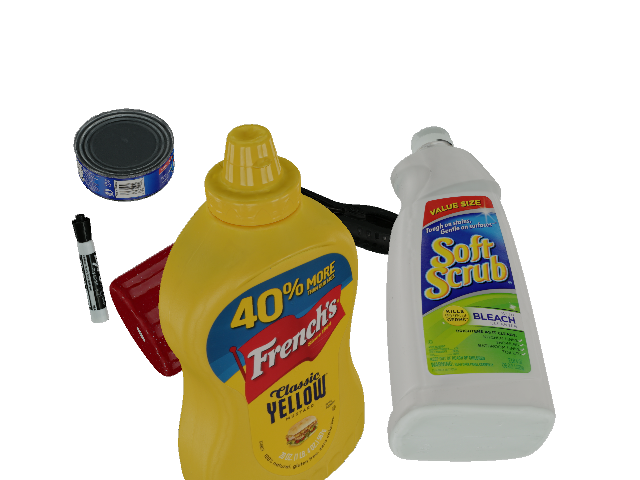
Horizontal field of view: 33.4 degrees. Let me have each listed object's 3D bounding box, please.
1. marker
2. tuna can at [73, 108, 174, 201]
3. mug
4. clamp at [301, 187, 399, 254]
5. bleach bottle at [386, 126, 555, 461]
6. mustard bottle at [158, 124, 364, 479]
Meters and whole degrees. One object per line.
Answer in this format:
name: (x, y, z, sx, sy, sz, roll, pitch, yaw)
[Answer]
marker: (-0.246, 0.030, 1.139, 0.020, 0.121, 0.020, -6, 20, 2)
tuna can: (-0.170, -0.074, 0.931, 0.086, 0.086, 0.034, 0, -42, -5)
mug: (-0.105, 0.042, 0.785, 0.081, 0.093, 0.117, -32, 27, -18)
clamp: (0.029, -0.016, 1.198, 0.210, 0.036, 0.164, 15, 21, -5)
bleach bottle: (0.083, 0.021, 0.714, 0.102, 0.251, 0.068, 2, -40, -9)
mustard bottle: (-0.026, 0.035, 0.491, 0.096, 0.192, 0.058, -23, 39, -27)
